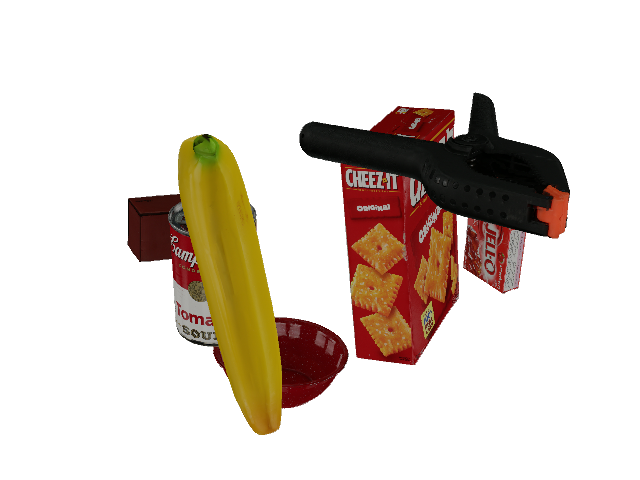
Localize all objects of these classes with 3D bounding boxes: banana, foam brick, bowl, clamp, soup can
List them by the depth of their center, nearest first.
[{"bbox_3d":[-0.052,0.018,0.603,0.037,0.198,0.069,-8,31,6],"label":"banana"},{"bbox_3d":[0.089,-0.053,0.732,0.164,0.036,0.210,-11,28,-18],"label":"clamp"},{"bbox_3d":[-0.084,0.024,0.845,0.068,0.102,0.068,1,29,-1],"label":"soup can"},{"bbox_3d":[-0.151,-0.014,1.077,0.078,0.051,0.053,-6,21,-22],"label":"foam brick"},{"bbox_3d":[-0.048,0.154,1.284,0.162,0.055,0.162,2,25,-1],"label":"bowl"}]

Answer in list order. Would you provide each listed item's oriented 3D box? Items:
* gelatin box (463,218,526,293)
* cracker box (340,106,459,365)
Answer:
[{"bbox_3d":[0.205,0.007,1.263,0.030,0.089,0.073,-15,32,-29],"label":"gelatin box"},{"bbox_3d":[0.086,-0.009,1.065,0.072,0.214,0.164,6,25,22],"label":"cracker box"}]
